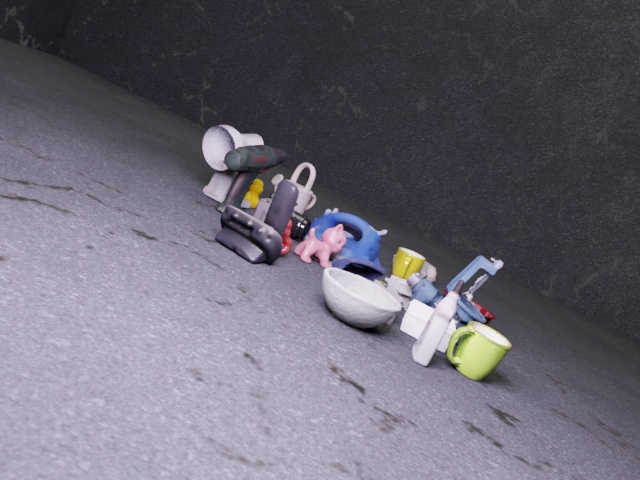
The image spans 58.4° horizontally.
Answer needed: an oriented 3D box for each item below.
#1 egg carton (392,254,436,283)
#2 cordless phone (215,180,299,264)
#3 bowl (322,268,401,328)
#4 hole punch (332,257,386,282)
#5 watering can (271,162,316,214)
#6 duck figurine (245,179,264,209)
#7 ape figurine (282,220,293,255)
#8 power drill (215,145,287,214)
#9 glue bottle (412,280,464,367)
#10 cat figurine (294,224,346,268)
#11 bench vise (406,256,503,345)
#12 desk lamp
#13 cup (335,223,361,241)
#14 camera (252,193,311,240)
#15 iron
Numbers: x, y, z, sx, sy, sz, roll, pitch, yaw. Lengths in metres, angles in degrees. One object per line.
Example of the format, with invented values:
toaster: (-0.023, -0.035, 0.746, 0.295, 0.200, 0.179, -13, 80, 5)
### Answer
egg carton: (0.308, 0.092, 1.869, 0.108, 0.069, 0.149, 18, 13, -37)
cordless phone: (-0.126, -0.055, 1.213, 0.147, 0.185, 0.094, 29, 10, 15)
bowl: (0.069, 0.123, 1.112, 0.167, 0.075, 0.167, 25, 10, -5)
hole punch: (0.082, 0.075, 1.337, 0.109, 0.091, 0.101, 21, 11, -27)
watering can: (-0.077, -0.154, 1.804, 0.100, 0.194, 0.173, 31, 11, 26)
duck figurine: (-0.206, -0.148, 1.762, 0.077, 0.086, 0.105, 27, 10, 6)
ape figurine: (-0.096, -0.011, 1.329, 0.078, 0.092, 0.076, 24, 10, -12)
power drill: (-0.189, -0.161, 1.523, 0.075, 0.208, 0.230, 30, 11, 21)
glue bottle: (0.227, 0.151, 1.079, 0.037, 0.173, 0.078, 27, 10, 5)
cat figurine: (0.013, 0.005, 1.445, 0.128, 0.118, 0.067, 17, 13, -40)
bench vise: (0.312, 0.119, 1.317, 0.207, 0.220, 0.121, 25, 10, -7)
desk lamp: (-0.249, -0.210, 1.610, 0.117, 0.213, 0.204, 30, 11, 23)
cup: (0.072, -0.013, 1.744, 0.117, 0.095, 0.092, 33, 12, 34)
camera: (-0.096, -0.065, 1.575, 0.136, 0.101, 0.143, 28, 10, 12)
iron: (0.064, -0.015, 1.605, 0.257, 0.141, 0.119, 31, 11, 25)
